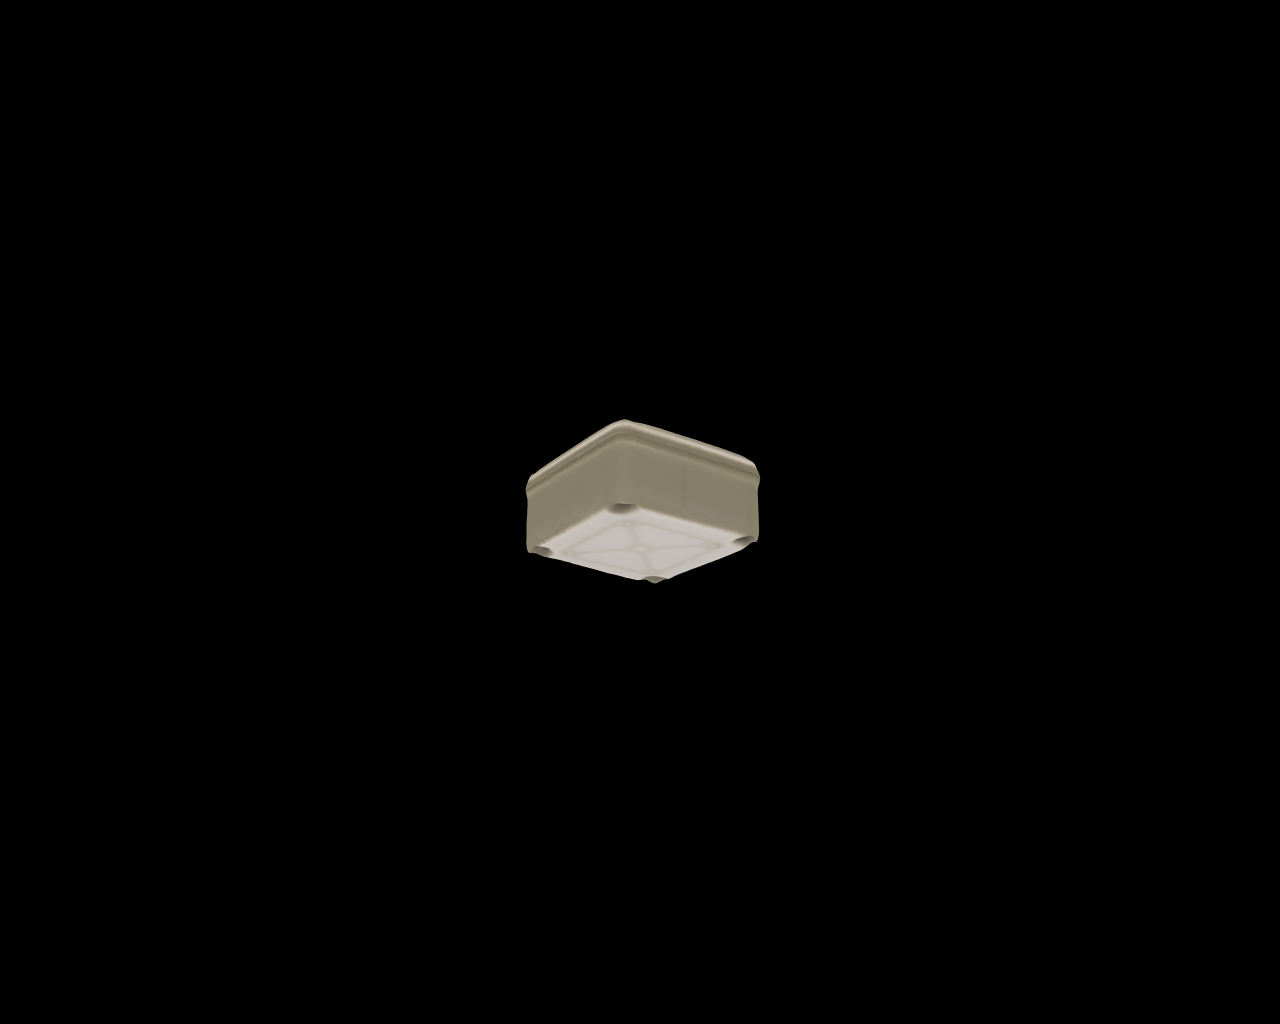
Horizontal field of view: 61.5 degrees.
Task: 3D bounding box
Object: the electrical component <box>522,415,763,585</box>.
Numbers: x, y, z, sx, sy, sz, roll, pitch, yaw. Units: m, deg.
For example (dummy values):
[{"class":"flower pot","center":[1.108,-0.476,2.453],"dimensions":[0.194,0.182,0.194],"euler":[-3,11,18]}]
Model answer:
[{"class":"electrical component","center":[0.001,-0.003,0.650],"dimensions":[0.109,0.056,0.108],"euler":[16,-27,-34]}]
